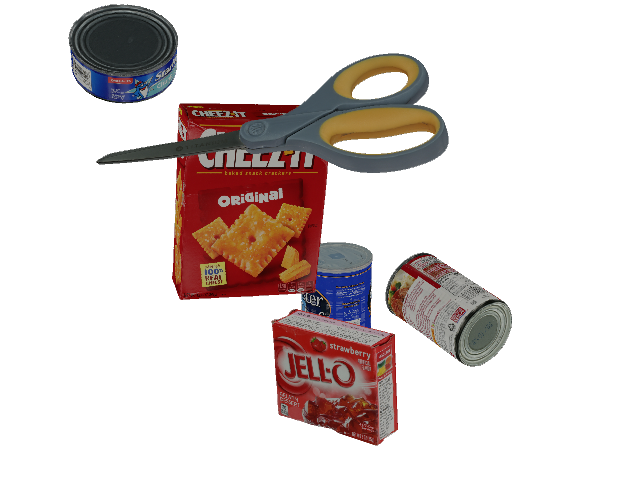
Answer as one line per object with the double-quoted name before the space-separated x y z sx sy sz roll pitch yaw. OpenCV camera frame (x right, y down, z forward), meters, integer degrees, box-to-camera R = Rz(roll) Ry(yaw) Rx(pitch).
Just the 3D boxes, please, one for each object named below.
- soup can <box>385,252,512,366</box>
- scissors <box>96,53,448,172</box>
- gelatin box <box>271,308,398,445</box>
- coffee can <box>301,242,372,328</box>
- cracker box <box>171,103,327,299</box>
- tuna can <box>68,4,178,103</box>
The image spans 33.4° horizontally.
"soup can" 0.117 0.062 0.979 0.068 0.068 0.102 0 24 -39
"scissors" -0.023 -0.073 0.616 0.202 0.096 0.016 4 -40 18
"gelatin box" 0.009 0.093 0.733 0.089 0.073 0.030 11 23 36
"coffee can" 0.023 0.085 1.525 0.103 0.140 0.103 -1 21 0
"cracker box" -0.080 -0.043 1.207 0.164 0.214 0.072 -1 23 -17
"tuna can" -0.158 -0.150 0.859 0.086 0.086 0.034 0 -40 -9
